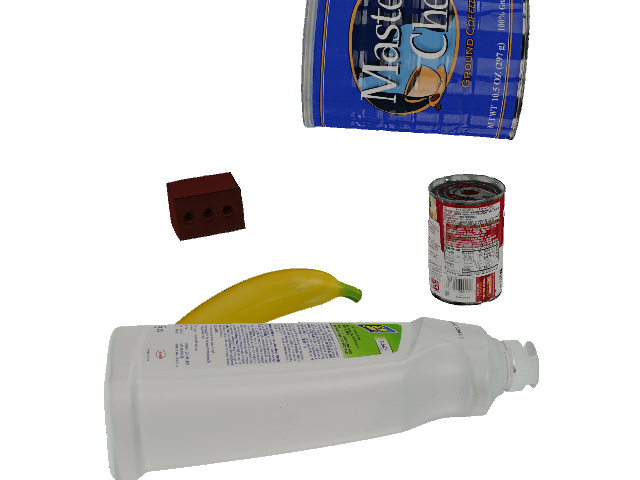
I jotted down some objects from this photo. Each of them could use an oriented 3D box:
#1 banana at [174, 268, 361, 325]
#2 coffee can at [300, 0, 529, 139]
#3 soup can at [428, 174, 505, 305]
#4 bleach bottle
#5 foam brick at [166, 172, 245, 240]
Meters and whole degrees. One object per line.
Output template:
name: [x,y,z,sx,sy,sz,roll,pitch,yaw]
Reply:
banana: [-0.066,0.067,0.839,0.198,0.069,0.037,-24,34,6]
coffee can: [0.062,-0.122,0.713,0.140,0.103,0.103,4,0,4]
soup can: [0.131,-0.001,0.959,0.068,0.102,0.068,-3,23,1]
bleach bottle: [0.005,0.084,0.622,0.250,0.068,0.102,-3,20,-7]
foam brick: [-0.130,-0.039,1.204,0.078,0.053,0.051,-11,29,-12]
